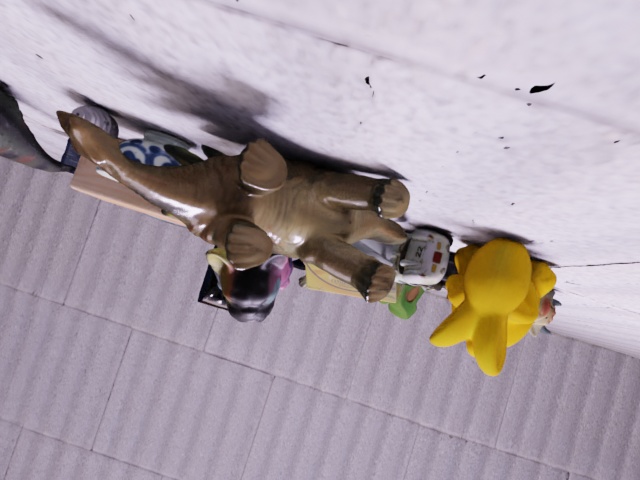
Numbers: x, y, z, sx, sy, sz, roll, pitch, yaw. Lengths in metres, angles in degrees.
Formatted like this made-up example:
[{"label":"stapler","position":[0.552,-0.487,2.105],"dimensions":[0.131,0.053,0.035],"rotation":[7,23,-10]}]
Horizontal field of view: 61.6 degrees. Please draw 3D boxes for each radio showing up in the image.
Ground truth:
[{"label":"radio","position":[-0.183,0.030,1.109],"dimensions":[0.073,0.229,0.131],"rotation":[17,172,-15]}]

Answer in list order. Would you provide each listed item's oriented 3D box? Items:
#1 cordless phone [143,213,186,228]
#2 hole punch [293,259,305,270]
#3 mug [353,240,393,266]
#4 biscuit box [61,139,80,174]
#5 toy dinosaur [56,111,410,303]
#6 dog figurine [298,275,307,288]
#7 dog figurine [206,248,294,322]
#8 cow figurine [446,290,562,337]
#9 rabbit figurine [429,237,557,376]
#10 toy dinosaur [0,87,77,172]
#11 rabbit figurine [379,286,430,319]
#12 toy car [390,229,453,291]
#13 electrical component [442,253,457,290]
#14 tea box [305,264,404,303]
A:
[{"label":"cordless phone","position":[-0.298,-0.067,1.183],"dimensions":[0.146,0.088,0.184],"rotation":[20,179,-35]},{"label":"hole punch","position":[-0.015,0.016,1.341],"dimensions":[0.116,0.092,0.142],"rotation":[-13,-174,-24]},{"label":"mug","position":[0.043,0.004,0.728],"dimensions":[0.107,0.081,0.110],"rotation":[30,-169,-41]},{"label":"biscuit box","position":[-0.345,-0.118,0.946],"dimensions":[0.202,0.062,0.059],"rotation":[19,177,-16]},{"label":"toy dinosaur","position":[-0.015,-0.027,0.503],"dimensions":[0.199,0.105,0.471],"rotation":[24,-176,43]},{"label":"dog figurine","position":[0.033,0.025,1.142],"dimensions":[0.172,0.121,0.190],"rotation":[-18,168,-21]},{"label":"dog figurine","position":[-0.084,0.005,0.669],"dimensions":[0.108,0.191,0.219],"rotation":[2,173,-5]},{"label":"cow figurine","position":[0.327,0.108,0.944],"dimensions":[0.127,0.085,0.195],"rotation":[25,172,-15]},{"label":"rabbit figurine","position":[0.189,0.062,0.612],"dimensions":[0.122,0.162,0.173],"rotation":[29,163,21]},{"label":"toy dinosaur","position":[-0.420,-0.145,0.573],"dimensions":[0.192,0.131,0.404],"rotation":[15,-178,43]},{"label":"rabbit figurine","position":[0.123,0.066,1.094],"dimensions":[0.170,0.121,0.159],"rotation":[34,-176,38]},{"label":"toy car","position":[0.128,0.026,0.738],"dimensions":[0.056,0.073,0.202],"rotation":[15,176,-7]},{"label":"electrical component","position":[0.206,0.051,0.893],"dimensions":[0.134,0.058,0.114],"rotation":[16,174,37]},{"label":"tea box","position":[0.069,0.051,0.973],"dimensions":[0.170,0.068,0.098],"rotation":[9,-150,22]}]
